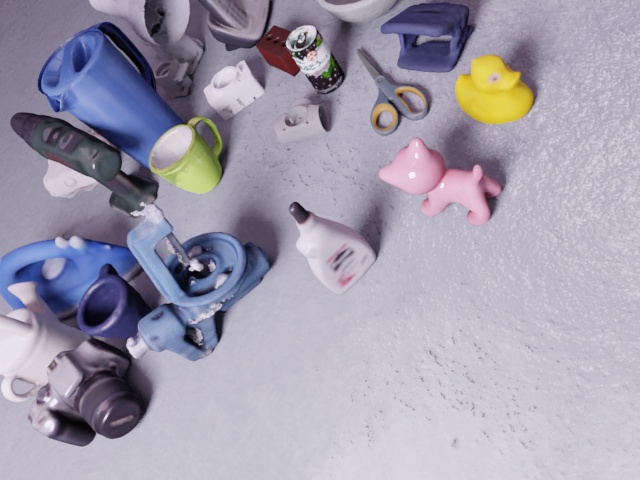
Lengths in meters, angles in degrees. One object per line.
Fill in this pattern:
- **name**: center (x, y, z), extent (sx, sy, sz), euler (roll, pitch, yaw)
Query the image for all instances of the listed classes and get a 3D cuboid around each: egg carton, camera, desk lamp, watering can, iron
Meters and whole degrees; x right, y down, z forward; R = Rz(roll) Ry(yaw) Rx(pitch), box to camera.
- **egg carton**: center (-0.459, -0.140, 1.099), extent (0.150, 0.070, 0.107), euler (-18, 56, 20)
- **camera**: center (-0.322, 0.224, 0.792), extent (0.136, 0.101, 0.143), euler (28, 79, 38)
- **desk lamp**: center (-0.317, -0.401, 1.077), extent (0.202, 0.214, 0.118), euler (15, 71, 35)
- **watering can**: center (-0.443, 0.146, 0.845), extent (0.101, 0.195, 0.172), euler (-36, 52, 6)
- **iron**: center (-0.422, 0.040, 0.928), extent (0.257, 0.142, 0.118), euler (-21, 55, 18)

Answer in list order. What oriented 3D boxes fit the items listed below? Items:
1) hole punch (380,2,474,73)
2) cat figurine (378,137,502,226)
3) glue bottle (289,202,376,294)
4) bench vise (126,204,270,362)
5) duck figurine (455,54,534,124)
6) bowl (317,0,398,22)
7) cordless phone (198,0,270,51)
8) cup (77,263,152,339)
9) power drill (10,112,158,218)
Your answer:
- **hole punch**: center (0.156, -0.312, 0.840), extent (0.108, 0.091, 0.101), euler (18, 73, 35)
- **cat figurine**: center (0.143, -0.078, 0.695), extent (0.127, 0.118, 0.067), euler (10, 69, 33)
- **glue bottle**: center (0.006, 0.002, 0.689), extent (0.078, 0.174, 0.037), euler (-49, 51, -4)
- **bench vise**: center (-0.178, 0.061, 0.729), extent (0.121, 0.220, 0.207), euler (16, 72, 35)
- **duck figurine**: center (0.220, -0.205, 0.745), extent (0.104, 0.086, 0.077), euler (26, 78, 37)
- **bowl**: center (0.080, -0.421, 0.956), extent (0.167, 0.075, 0.167), euler (-14, 57, 22)
- **cordless phone**: center (-0.176, -0.455, 1.048), extent (0.094, 0.186, 0.147), euler (-9, 59, 25)
- **cup**: center (-0.294, 0.099, 0.852), extent (0.091, 0.095, 0.117), euler (-25, 54, 15)
- **power drill**: center (-0.384, -0.126, 0.959), extent (0.228, 0.209, 0.076), euler (20, 74, 36)
